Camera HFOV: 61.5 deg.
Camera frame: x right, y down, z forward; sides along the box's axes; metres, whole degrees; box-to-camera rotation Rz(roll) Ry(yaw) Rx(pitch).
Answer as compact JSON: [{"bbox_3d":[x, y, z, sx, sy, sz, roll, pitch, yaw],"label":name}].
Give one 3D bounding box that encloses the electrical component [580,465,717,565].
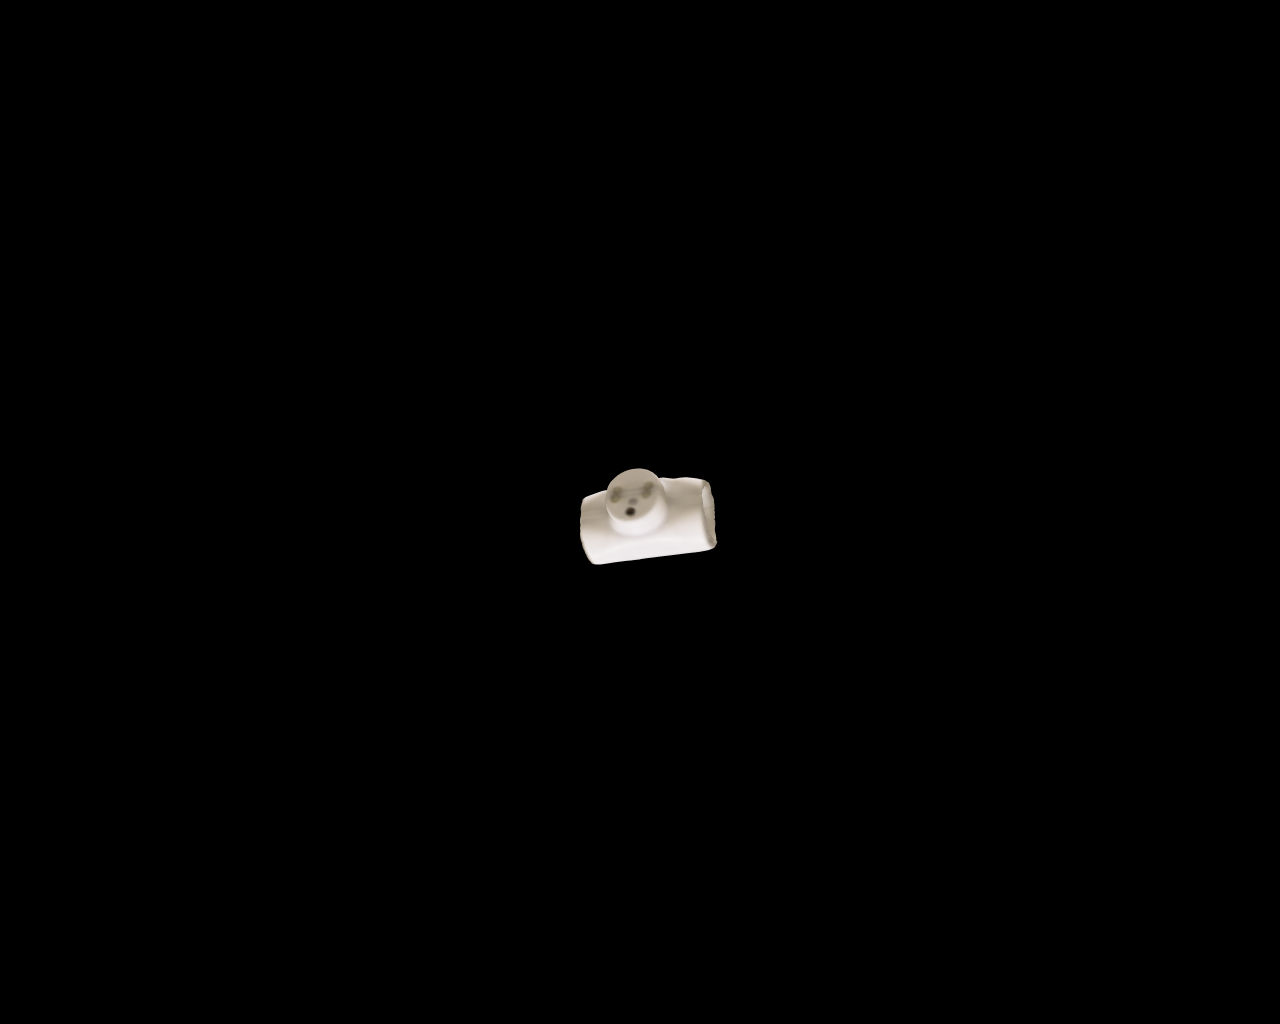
[{"bbox_3d":[0.001,-0.003,0.650,0.077,0.044,0.079,-8,-32,14],"label":"electrical component"}]
